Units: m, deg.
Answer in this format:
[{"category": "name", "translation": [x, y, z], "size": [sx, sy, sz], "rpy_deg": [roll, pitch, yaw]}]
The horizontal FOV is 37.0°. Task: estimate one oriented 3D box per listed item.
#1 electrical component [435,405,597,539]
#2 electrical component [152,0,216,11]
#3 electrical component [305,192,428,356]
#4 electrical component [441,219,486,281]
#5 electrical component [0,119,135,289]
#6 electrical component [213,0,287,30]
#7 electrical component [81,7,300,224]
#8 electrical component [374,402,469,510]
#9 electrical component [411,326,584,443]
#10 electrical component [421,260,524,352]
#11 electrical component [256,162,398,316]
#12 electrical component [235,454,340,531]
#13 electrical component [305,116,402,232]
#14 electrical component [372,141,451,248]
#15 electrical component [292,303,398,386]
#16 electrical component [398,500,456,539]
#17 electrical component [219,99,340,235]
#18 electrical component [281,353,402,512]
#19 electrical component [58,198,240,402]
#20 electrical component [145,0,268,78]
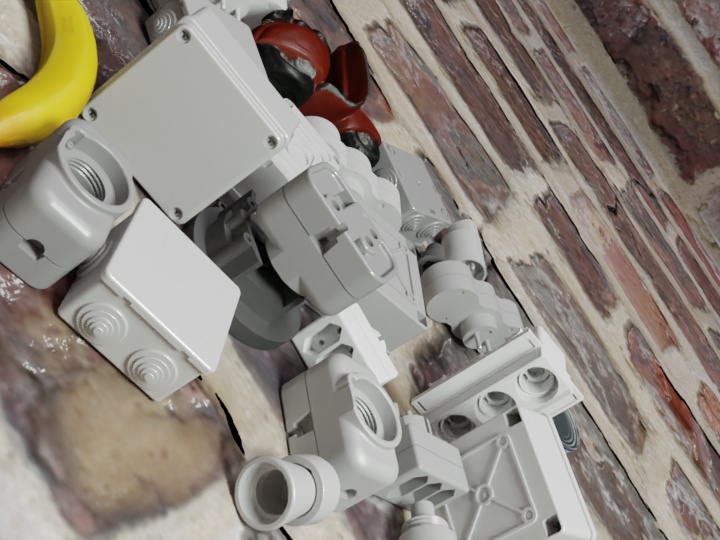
[{"category": "electrical component", "translation": [0.110, 0.177, 0.830], "size": [0.056, 0.109, 0.108], "rpy_deg": [25, 39, -46]}, {"category": "electrical component", "translation": [-0.147, -0.241, 0.929], "size": [0.045, 0.055, 0.045], "rpy_deg": [43, 28, -29]}, {"category": "electrical component", "translation": [0.000, 0.000, 0.906], "size": [0.109, 0.056, 0.108], "rpy_deg": [39, 29, -34]}, {"category": "electrical component", "translation": [0.110, -0.022, 1.158], "size": [0.043, 0.043, 0.081], "rpy_deg": [41, 28, -31]}, {"category": "electrical component", "translation": [-0.172, -0.043, 0.627], "size": [0.053, 0.059, 0.095], "rpy_deg": [45, 26, -25]}, {"category": "electrical component", "translation": [-0.121, -0.257, 1.002], "size": [0.138, 0.052, 0.073], "rpy_deg": [38, 30, -37]}, {"category": "electrical component", "translation": [-0.118, -0.107, 0.752], "size": [0.108, 0.109, 0.056], "rpy_deg": [51, 22, -14]}, {"category": "electrical component", "translation": [0.039, 0.136, 0.820], "size": [0.066, 0.047, 0.076], "rpy_deg": [34, 33, -42]}, {"category": "electrical component", "translation": [0.117, 0.103, 0.918], "size": [0.078, 0.121, 0.063], "rpy_deg": [50, 22, -15]}, {"category": "electrical component", "translation": [0.116, 0.053, 1.066], "size": [0.138, 0.052, 0.073], "rpy_deg": [35, 32, -40]}, {"category": "electrical component", "translation": [-0.026, -0.019, 0.755], "size": [0.095, 0.059, 0.054], "rpy_deg": [56, 23, -1]}, {"category": "electrical component", "translation": [-0.044, 0.137, 0.665], "size": [0.055, 0.045, 0.045], "rpy_deg": [14, 48, -58]}, {"category": "electrical component", "translation": [-0.015, -0.070, 0.970], "size": [0.138, 0.052, 0.073], "rpy_deg": [42, 28, -30]}, {"category": "electrical component", "translation": [0.041, -0.076, 1.090], "size": [0.100, 0.048, 0.099], "rpy_deg": [14, 48, -57]}, {"category": "electrical component", "translation": [-0.004, 0.064, 0.831], "size": [0.065, 0.047, 0.077], "rpy_deg": [60, 23, 9]}, {"category": "electrical component", "translation": [0.048, 0.195, 0.769], "size": [0.043, 0.043, 0.062], "rpy_deg": [40, 27, -33]}, {"category": "electrical component", "translation": [-0.068, -0.079, 0.874], "size": [0.078, 0.057, 0.113], "rpy_deg": [49, 25, -17]}, {"category": "electrical component", "translation": [-0.011, 0.109, 0.743], "size": [0.054, 0.059, 0.095], "rpy_deg": [33, 33, -43]}, {"category": "electrical component", "translation": [-0.126, 0.019, 0.650], "size": [0.099, 0.048, 0.099], "rpy_deg": [47, 25, -21]}, {"category": "electrical component", "translation": [-0.126, -0.174, 0.893], "size": [0.100, 0.048, 0.099], "rpy_deg": [21, 42, -53]}]
